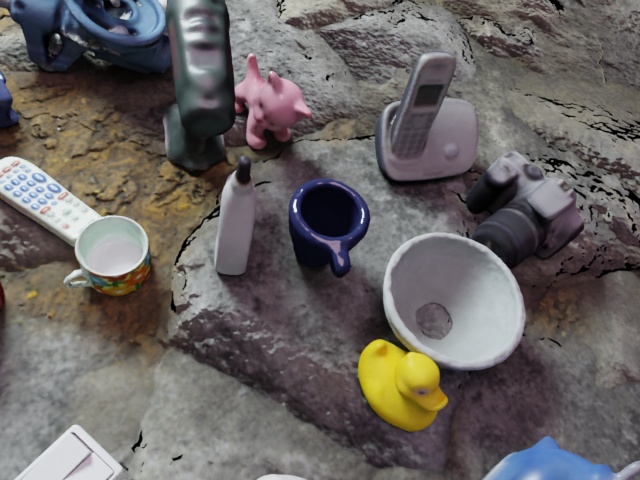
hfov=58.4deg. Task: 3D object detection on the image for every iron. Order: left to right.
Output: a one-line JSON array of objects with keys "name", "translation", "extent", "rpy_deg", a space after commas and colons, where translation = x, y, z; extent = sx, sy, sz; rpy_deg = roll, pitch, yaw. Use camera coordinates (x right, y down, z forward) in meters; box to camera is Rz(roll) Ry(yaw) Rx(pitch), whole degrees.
[{"name": "iron", "translation": [0.182, 0.283, 0.504], "extent": [0.259, 0.141, 0.118], "rpy_deg": [-32, 72, -29]}]

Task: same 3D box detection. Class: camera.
[{"name": "camera", "translation": [0.251, -0.033, 0.737], "extent": [0.137, 0.101, 0.143], "rpy_deg": [-32, 72, -28]}]

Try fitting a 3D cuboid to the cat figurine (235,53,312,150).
[{"name": "cat figurine", "translation": [-0.065, -0.182, 0.734], "extent": [0.067, 0.117, 0.127], "rpy_deg": [-21, 67, -24]}]

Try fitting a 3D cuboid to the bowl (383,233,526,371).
[{"name": "bowl", "translation": [0.143, 0.079, 0.657], "extent": [0.167, 0.074, 0.167], "rpy_deg": [7, 58, -11]}]

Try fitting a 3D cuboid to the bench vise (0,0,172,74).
[{"name": "bench vise", "translation": [-0.280, -0.289, 0.680], "extent": [0.208, 0.219, 0.121], "rpy_deg": [-13, 63, -21]}]

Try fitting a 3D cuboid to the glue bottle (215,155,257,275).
[{"name": "glue bottle", "translation": [-0.087, -0.033, 0.605], "extent": [0.037, 0.173, 0.078], "rpy_deg": [4, 59, -12]}]

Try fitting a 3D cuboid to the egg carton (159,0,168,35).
[{"name": "egg carton", "translation": [-0.256, -0.341, 0.808], "extent": [0.150, 0.069, 0.107], "rpy_deg": [12, 57, -7]}]

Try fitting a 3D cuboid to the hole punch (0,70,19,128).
[{"name": "hole punch", "translation": [-0.416, -0.180, 0.656], "extent": [0.101, 0.091, 0.108], "rpy_deg": [-32, 72, -28]}]

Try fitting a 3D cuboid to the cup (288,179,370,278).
[{"name": "cup", "translation": [0.006, 0.002, 0.655], "extent": [0.092, 0.095, 0.117], "rpy_deg": [-6, 61, -18]}]

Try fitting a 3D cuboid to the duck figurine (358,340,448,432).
[{"name": "duck figurine", "translation": [0.091, 0.143, 0.598], "extent": [0.078, 0.086, 0.104], "rpy_deg": [-31, 71, -28]}]

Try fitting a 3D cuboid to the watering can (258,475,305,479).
[{"name": "watering can", "translation": [-0.036, 0.241, 0.441], "extent": [0.101, 0.194, 0.173], "rpy_deg": [40, 58, 11]}]

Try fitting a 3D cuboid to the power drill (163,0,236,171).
[{"name": "power drill", "translation": [-0.144, -0.192, 0.665], "extent": [0.076, 0.208, 0.229], "rpy_deg": [-5, 61, -17]}]

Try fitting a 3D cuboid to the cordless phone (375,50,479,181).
[{"name": "cordless phone", "translation": [0.155, -0.163, 0.740], "extent": [0.148, 0.185, 0.094], "rpy_deg": [-10, 62, -20]}]
